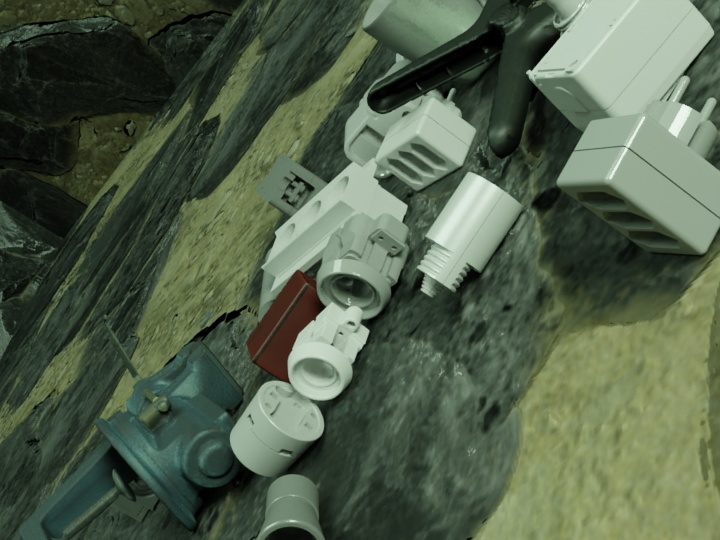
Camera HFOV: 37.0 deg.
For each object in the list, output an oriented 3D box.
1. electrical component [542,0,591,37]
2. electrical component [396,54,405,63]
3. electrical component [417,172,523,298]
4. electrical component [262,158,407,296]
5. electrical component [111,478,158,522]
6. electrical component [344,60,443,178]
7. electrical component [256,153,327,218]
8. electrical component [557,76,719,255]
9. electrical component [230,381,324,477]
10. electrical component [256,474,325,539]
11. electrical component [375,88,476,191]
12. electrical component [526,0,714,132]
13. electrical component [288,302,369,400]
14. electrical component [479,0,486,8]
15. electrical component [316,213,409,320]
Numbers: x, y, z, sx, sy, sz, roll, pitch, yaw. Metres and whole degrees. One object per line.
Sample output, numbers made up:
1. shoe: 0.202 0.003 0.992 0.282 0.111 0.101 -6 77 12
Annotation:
1. electrical component: 0.148 -0.168 0.712 0.048 0.062 0.048 -48 20 24
2. electrical component: 0.067 -0.200 0.998 0.055 0.048 0.066 -28 32 41
3. electrical component: 0.066 -0.018 0.699 0.081 0.043 0.043 -56 18 0
4. electrical component: -0.020 -0.028 0.899 0.121 0.063 0.078 -38 26 44
5. electrical component: -0.209 0.194 1.038 0.081 0.042 0.064 -57 15 -6
6. electrical component: 0.030 -0.138 0.971 0.095 0.054 0.059 -48 20 25
7. electrical component: -0.065 -0.081 1.113 0.050 0.056 0.089 -56 18 2
8. electrical component: 0.148 -0.056 0.521 0.076 0.066 0.047 -60 19 -8
9. electrical component: -0.062 0.116 0.780 0.047 0.055 0.055 -52 19 27
10. electrical component: -0.043 0.160 0.683 0.044 0.044 0.065 -51 14 15
11. electrical component: 0.059 -0.115 0.871 0.066 0.047 0.076 -27 34 56
12. electrical component: 0.159 -0.129 0.633 0.096 0.061 0.062 -50 18 -4
13. electrical component: -0.026 0.063 0.793 0.066 0.048 0.055 -44 15 33
14. electrical component: 0.135 -0.263 0.933 0.043 0.043 0.081 -29 33 55
15. electrical component: 0.000 0.000 0.813 0.078 0.058 0.057 -38 23 44
